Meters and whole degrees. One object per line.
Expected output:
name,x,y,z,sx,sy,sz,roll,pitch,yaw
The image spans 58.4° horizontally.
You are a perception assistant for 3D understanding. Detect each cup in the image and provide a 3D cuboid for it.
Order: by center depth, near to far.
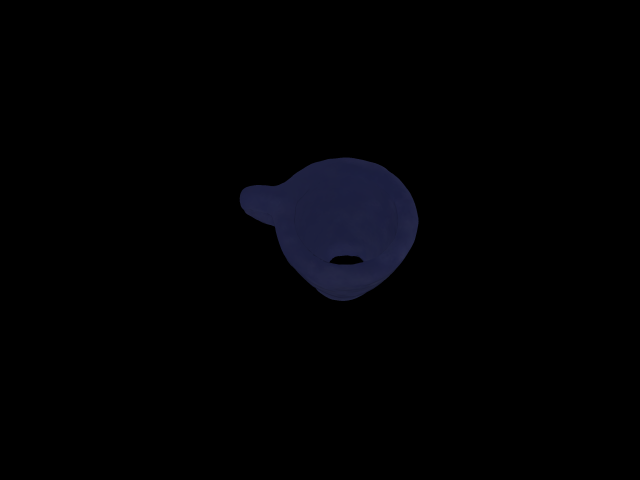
cup,0.004,0.001,0.400,0.117,0.095,0.092,14,64,7
